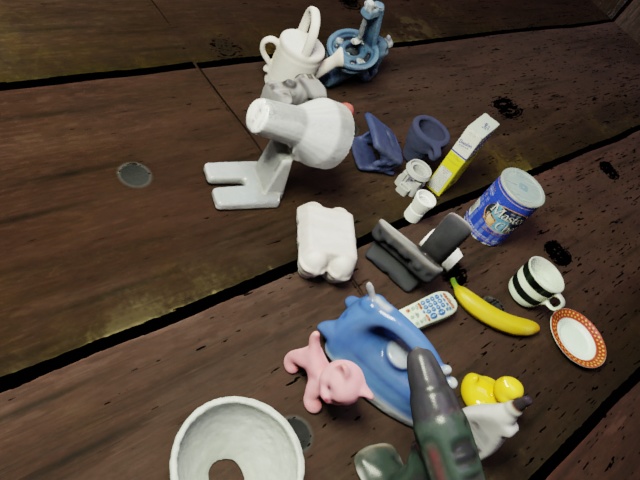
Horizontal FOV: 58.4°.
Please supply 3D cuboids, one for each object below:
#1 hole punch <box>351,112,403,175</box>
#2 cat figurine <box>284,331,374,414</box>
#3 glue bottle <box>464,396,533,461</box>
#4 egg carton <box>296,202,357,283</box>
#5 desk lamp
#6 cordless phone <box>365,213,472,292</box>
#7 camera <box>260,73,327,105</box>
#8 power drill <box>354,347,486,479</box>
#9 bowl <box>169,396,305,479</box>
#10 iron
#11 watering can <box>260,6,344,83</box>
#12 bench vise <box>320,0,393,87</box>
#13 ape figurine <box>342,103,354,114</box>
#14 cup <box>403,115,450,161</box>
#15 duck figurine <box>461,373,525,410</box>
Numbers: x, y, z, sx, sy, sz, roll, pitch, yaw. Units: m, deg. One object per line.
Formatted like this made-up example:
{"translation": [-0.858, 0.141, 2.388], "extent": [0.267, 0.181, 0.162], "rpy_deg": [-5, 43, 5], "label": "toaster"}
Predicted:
{"translation": [0.128, -0.204, 1.206], "extent": [0.101, 0.091, 0.108], "rpy_deg": [5, 53, -24], "label": "hole punch"}
{"translation": [0.016, 0.190, 0.819], "extent": [0.067, 0.117, 0.127], "rpy_deg": [-17, 64, -36], "label": "cat figurine"}
{"translation": [0.255, 0.269, 0.845], "extent": [0.037, 0.173, 0.078], "rpy_deg": [-23, 67, -38], "label": "glue bottle"}
{"translation": [0.009, 0.004, 0.996], "extent": [0.107, 0.069, 0.150], "rpy_deg": [11, 51, -20], "label": "egg carton"}
{"translation": [-0.069, -0.153, 0.979], "extent": [0.204, 0.213, 0.117], "rpy_deg": [-7, 58, -31], "label": "desk lamp"}
{"translation": [0.177, -0.008, 1.013], "extent": [0.147, 0.185, 0.094], "rpy_deg": [38, 47, 4], "label": "cordless phone"}
{"translation": [-0.033, -0.263, 1.162], "extent": [0.143, 0.100, 0.136], "rpy_deg": [-12, 61, -34], "label": "camera"}
{"translation": [0.127, 0.282, 0.744], "extent": [0.076, 0.208, 0.229], "rpy_deg": [-6, 58, -31], "label": "power drill"}
{"translation": [-0.108, 0.286, 0.709], "extent": [0.168, 0.074, 0.167], "rpy_deg": [14, 50, -17], "label": "bowl"}
{"translation": [0.127, 0.179, 0.870], "extent": [0.258, 0.141, 0.119], "rpy_deg": [43, 47, 9], "label": "iron"}
{"translation": [-0.034, -0.397, 1.202], "extent": [0.173, 0.194, 0.100], "rpy_deg": [-9, 60, -33], "label": "watering can"}
{"translation": [0.097, -0.462, 1.304], "extent": [0.121, 0.219, 0.208], "rpy_deg": [36, 47, 2], "label": "bench vise"}
{"translation": [0.041, -0.250, 1.196], "extent": [0.076, 0.092, 0.078], "rpy_deg": [17, 49, -15], "label": "ape figurine"}
{"translation": [0.227, -0.201, 1.252], "extent": [0.092, 0.095, 0.117], "rpy_deg": [7, 52, -23], "label": "cup"}
{"translation": [0.290, 0.250, 0.937], "extent": [0.104, 0.086, 0.078], "rpy_deg": [37, 47, 3], "label": "duck figurine"}
